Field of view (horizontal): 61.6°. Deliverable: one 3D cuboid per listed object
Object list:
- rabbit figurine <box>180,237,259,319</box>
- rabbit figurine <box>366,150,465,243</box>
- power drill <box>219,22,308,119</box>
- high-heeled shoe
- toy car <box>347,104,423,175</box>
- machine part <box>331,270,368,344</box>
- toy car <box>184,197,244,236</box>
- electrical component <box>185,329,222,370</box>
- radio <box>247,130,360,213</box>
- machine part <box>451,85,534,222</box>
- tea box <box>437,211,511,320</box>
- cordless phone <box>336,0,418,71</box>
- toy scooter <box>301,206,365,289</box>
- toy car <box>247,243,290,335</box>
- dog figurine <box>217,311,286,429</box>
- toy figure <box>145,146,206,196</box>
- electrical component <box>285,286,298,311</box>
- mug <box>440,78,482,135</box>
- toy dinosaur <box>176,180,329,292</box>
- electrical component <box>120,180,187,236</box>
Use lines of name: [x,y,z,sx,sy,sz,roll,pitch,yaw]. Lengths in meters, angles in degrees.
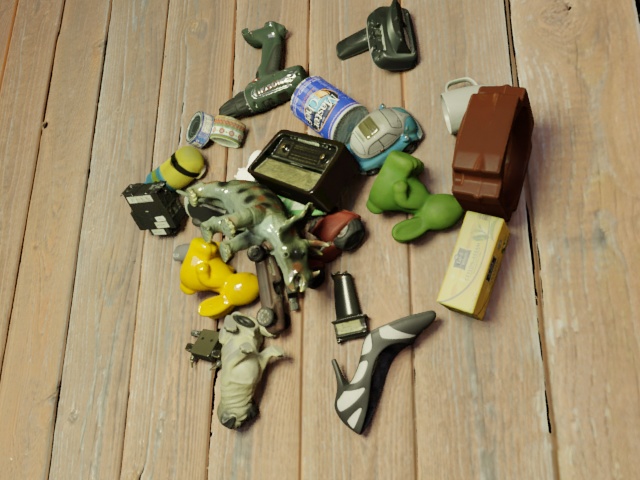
rabbit figurine: [-0.210,0.090,1.144,0.173,0.121,0.162,22,79,10]
rabbit figurine: [0.181,-0.069,1.007,0.170,0.121,0.159,31,93,14]
power drill: [-0.145,-0.403,1.276,0.232,0.086,0.207,-10,67,21]
high-heeled shoe: [0.124,0.237,0.961,0.249,0.086,0.145,-33,66,18]
toy car: [0.117,-0.211,1.083,0.162,0.102,0.109,-34,63,11]
machine part: [0.052,0.127,1.051,0.084,0.039,0.139,-22,68,27]
toy car: [-0.228,-0.055,1.214,0.202,0.073,0.056,20,40,28]
electrical component: [-0.243,0.236,1.156,0.102,0.045,0.078,1,47,23]
radio: [-0.036,-0.149,1.110,0.230,0.073,0.131,25,74,44]
machine part: [0.297,-0.145,0.921,0.087,0.200,0.201,11,80,29]
tea box: [0.271,0.046,0.937,0.068,0.098,0.169,18,85,29]
cordless phone: [0.114,-0.418,1.171,0.184,0.088,0.146,-17,69,32]
toy scooter: [-0.002,-0.003,1.095,0.184,0.075,0.135,-49,57,9]
toy car: [-0.101,0.094,1.103,0.053,0.089,0.202,-18,66,20]
dog figurine: [-0.172,0.262,1.090,0.190,0.121,0.172,-64,26,16]
toy figure: [-0.356,-0.154,1.294,0.180,0.089,0.082,-30,88,11]
electrical component: [-0.059,0.095,1.095,0.021,0.063,0.094,-9,70,-5]
mug: [0.291,-0.265,1.036,0.107,0.080,0.109,-12,62,9]
toy dinosaur: [-0.140,-0.058,1.076,0.192,0.131,0.405,-17,39,-27]
electrical component: [-0.386,-0.071,1.263,0.115,0.134,0.058,0,40,25]
